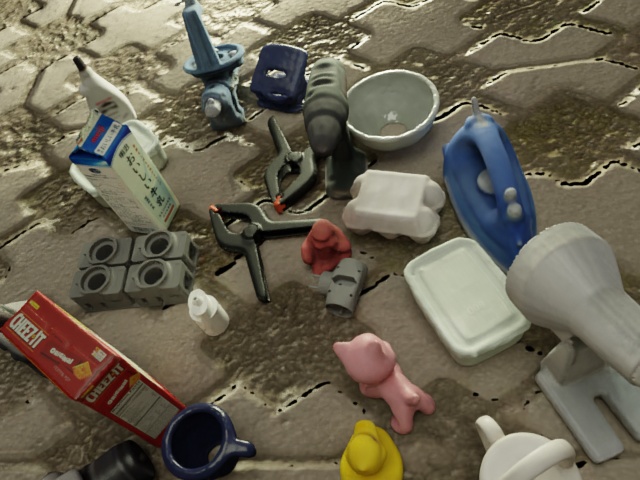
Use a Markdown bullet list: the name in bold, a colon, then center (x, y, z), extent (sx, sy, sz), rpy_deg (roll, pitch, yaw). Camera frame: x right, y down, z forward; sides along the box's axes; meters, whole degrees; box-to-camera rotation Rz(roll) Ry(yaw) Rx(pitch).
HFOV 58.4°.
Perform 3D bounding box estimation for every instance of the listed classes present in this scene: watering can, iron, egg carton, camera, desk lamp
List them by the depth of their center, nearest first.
- **watering can**: center (0.217, 0.253, 0.574), extent (0.172, 0.194, 0.101), rpy_deg (31, 69, 30)
- **desk lamp**: center (0.303, 0.110, 0.635), extent (0.118, 0.214, 0.202), rpy_deg (-26, 54, -3)
- **camera**: center (-0.274, 0.326, 0.710), extent (0.137, 0.101, 0.142), rpy_deg (-37, 56, -11)
- **iron**: center (0.253, -0.078, 0.818), extent (0.118, 0.142, 0.258), rpy_deg (-15, 55, 5)
- **egg carton**: center (0.114, -0.051, 0.881), extent (0.150, 0.069, 0.107), rpy_deg (7, 59, 19)

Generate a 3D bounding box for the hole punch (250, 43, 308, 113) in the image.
- **hole punch**: center (-0.073, -0.307, 1.087), extent (0.108, 0.091, 0.101), rpy_deg (15, 62, 23)

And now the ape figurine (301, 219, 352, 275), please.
- **ape figurine**: center (0.008, 0.003, 0.858), extent (0.077, 0.092, 0.076), rpy_deg (6, 59, 19)

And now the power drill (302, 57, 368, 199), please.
- **power drill**: center (0.024, -0.162, 0.892), extent (0.075, 0.209, 0.229), rpy_deg (-9, 55, 9)

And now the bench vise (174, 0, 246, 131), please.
- **bench vise**: center (-0.192, -0.327, 1.051), extent (0.121, 0.220, 0.207), rpy_deg (-25, 54, -3)

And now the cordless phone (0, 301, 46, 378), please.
- **cordless phone**: center (-0.453, 0.115, 0.845), extent (0.147, 0.185, 0.094), rpy_deg (21, 64, 26)

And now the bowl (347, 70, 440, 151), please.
- **bowl**: center (0.123, -0.209, 0.980), extent (0.167, 0.075, 0.167), rpy_deg (-7, 56, 10)

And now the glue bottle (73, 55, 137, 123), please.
- **glue bottle**: center (-0.430, -0.287, 1.116), extent (0.078, 0.173, 0.037), rpy_deg (-32, 55, -7)

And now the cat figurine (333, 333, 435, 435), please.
- **cat figurine**: center (0.079, 0.168, 0.714), extent (0.067, 0.118, 0.127), rpy_deg (-41, 57, -14)

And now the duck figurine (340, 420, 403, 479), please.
- **duck figurine**: center (0.056, 0.264, 0.675), extent (0.077, 0.086, 0.104), rpy_deg (-6, 56, 11)

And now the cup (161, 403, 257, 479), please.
- **cup**: center (-0.126, 0.263, 0.717), extent (0.117, 0.095, 0.092), rpy_deg (2, 58, 16)
